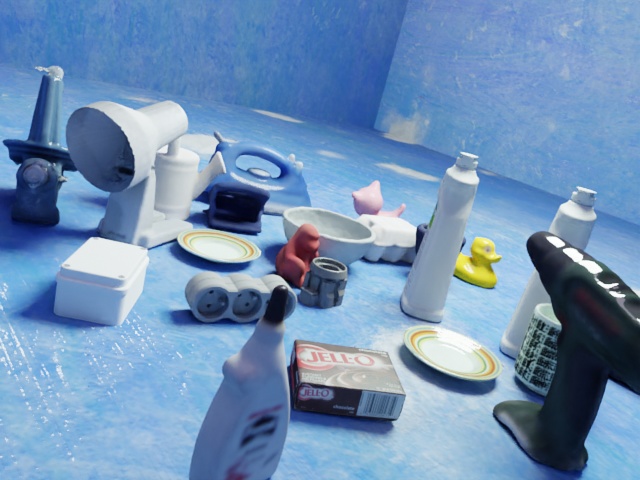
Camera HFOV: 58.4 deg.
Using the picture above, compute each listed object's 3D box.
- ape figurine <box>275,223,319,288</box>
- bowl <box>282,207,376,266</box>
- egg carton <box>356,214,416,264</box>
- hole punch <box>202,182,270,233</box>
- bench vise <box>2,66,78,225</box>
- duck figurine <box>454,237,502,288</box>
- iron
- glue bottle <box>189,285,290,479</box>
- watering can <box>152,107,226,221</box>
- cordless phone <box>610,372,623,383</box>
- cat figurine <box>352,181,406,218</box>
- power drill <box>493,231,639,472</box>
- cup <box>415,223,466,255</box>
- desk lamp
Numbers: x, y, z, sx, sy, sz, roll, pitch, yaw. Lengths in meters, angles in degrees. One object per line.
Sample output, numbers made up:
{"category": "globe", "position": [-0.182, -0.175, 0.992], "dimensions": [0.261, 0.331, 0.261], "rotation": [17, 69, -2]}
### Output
{"category": "ape figurine", "position": [-0.027, 0.019, 0.881], "dimensions": [0.075, 0.092, 0.078], "rotation": [27, 21, 35]}
{"category": "bowl", "position": [0.009, 0.004, 0.989], "dimensions": [0.167, 0.075, 0.167], "rotation": [13, 17, -4]}
{"category": "egg carton", "position": [0.134, -0.001, 1.116], "dimensions": [0.151, 0.069, 0.107], "rotation": [3, 20, -32]}
{"category": "hole punch", "position": [-0.155, -0.071, 1.060], "dimensions": [0.109, 0.091, 0.101], "rotation": [9, 18, -18]}
{"category": "bench vise", "position": [-0.403, -0.144, 0.867], "dimensions": [0.122, 0.220, 0.206], "rotation": [0, 22, -39]}
{"category": "duck figurine", "position": [0.305, 0.035, 1.115], "dimensions": [0.104, 0.086, 0.078], "rotation": [28, 22, 36]}
{"category": "iron", "position": [-0.122, -0.138, 1.212], "dimensions": [0.259, 0.141, 0.118], "rotation": [9, 18, -18]}
{"category": "glue bottle", "position": [-0.049, 0.113, 0.434], "dimensions": [0.037, 0.173, 0.078], "rotation": [27, 21, 35]}
{"category": "watering can", "position": [-0.257, -0.138, 1.010], "dimensions": [0.173, 0.194, 0.100], "rotation": [1, 22, -38]}
{"category": "cordless phone", "position": [0.488, 0.124, 0.820], "dimensions": [0.147, 0.185, 0.094], "rotation": [27, 21, 35]}
{"category": "cat figurine", "position": [0.120, -0.065, 1.221], "dimensions": [0.128, 0.118, 0.067], "rotation": [12, 17, -7]}
{"category": "power drill", "position": [0.264, 0.120, 0.608], "dimensions": [0.076, 0.208, 0.229], "rotation": [8, 19, -21]}
{"category": "cup", "position": [0.209, 0.022, 1.062], "dimensions": [0.092, 0.095, 0.117], "rotation": [11, 17, -10]}
{"category": "desk lamp", "position": [-0.272, -0.101, 0.851], "dimensions": [0.117, 0.213, 0.204], "rotation": [20, 18, 16]}
